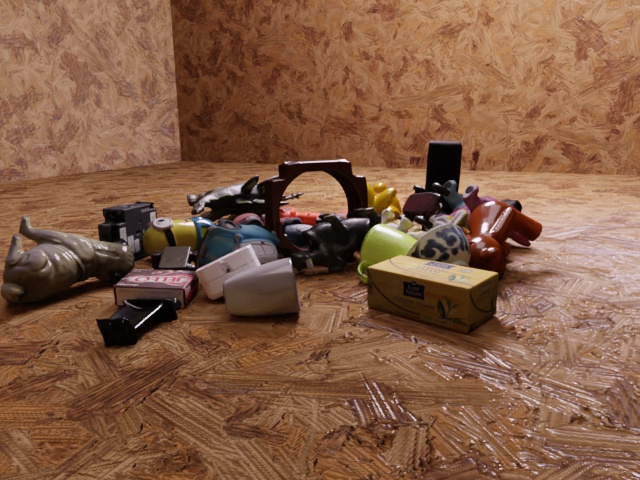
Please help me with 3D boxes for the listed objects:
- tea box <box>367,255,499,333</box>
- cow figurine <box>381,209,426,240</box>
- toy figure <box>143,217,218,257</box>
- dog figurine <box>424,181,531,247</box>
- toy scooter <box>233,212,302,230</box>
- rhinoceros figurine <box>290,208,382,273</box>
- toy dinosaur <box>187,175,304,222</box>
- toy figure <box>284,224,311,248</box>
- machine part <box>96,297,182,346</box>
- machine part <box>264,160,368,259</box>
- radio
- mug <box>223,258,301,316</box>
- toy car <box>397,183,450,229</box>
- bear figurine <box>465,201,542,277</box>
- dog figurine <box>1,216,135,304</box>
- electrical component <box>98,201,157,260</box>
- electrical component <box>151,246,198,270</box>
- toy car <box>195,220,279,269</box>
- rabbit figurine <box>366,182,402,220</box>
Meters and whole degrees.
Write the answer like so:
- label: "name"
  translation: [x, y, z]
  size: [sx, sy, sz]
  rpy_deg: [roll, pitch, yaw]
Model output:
- label: "tea box"
  translation: [0.164, 0.074, 0.795]
  size: [0.170, 0.068, 0.098]
  rpy_deg: [9, 17, 39]
- label: "cow figurine"
  translation: [0.158, 0.005, 1.066]
  size: [0.068, 0.098, 0.167]
  rpy_deg: [37, 0, -26]
- label: "toy figure"
  translation: [-0.283, -0.004, 1.137]
  size: [0.180, 0.089, 0.082]
  rpy_deg: [0, -22, -42]
- label: "dog figurine"
  translation: [0.350, -0.023, 1.155]
  size: [0.219, 0.191, 0.109]
  rpy_deg: [31, -7, -25]
- label: "toy scooter"
  translation: [-0.145, -0.030, 1.251]
  size: [0.184, 0.075, 0.135]
  rpy_deg: [-9, 12, -38]
- label: "rhinoceros figurine"
  translation: [0.033, 0.002, 1.016]
  size: [0.190, 0.112, 0.073]
  rpy_deg: [-19, 10, -17]
- label: "toy dinosaur"
  translation: [-0.180, -0.096, 1.361]
  size: [0.199, 0.105, 0.471]
  rpy_deg: [-14, 3, 19]
- label: "toy figure"
  translation: [-0.003, -0.005, 1.174]
  size: [0.154, 0.057, 0.064]
  rpy_deg: [3, 18, -7]
- label: "machine part"
  translation: [-0.252, 0.106, 0.749]
  size: [0.084, 0.039, 0.139]
  rpy_deg: [7, 13, 9]
- label: "machine part"
  translation: [-0.009, -0.059, 1.082]
  size: [0.201, 0.201, 0.087]
  rpy_deg: [-5, 10, -17]
- label: "radio"
  translation: [0.284, -0.114, 1.250]
  size: [0.073, 0.229, 0.131]
  rpy_deg: [7, 11, 15]
- label: "mug"
  translation: [-0.088, 0.072, 0.802]
  size: [0.107, 0.080, 0.109]
  rpy_deg: [-10, 8, -5]
- label: "toy car"
  translation: [0.216, -0.068, 1.114]
  size: [0.053, 0.089, 0.202]
  rpy_deg: [30, -1, -8]
- label: "bear figurine"
  translation: [0.321, 0.016, 0.987]
  size: [0.132, 0.120, 0.196]
  rpy_deg: [38, 41, -10]
- label: "dog figurine"
  translation: [-0.412, 0.052, 0.898]
  size: [0.190, 0.121, 0.172]
  rpy_deg: [12, 42, -21]
- label: "electrical component"
  translation: [-0.399, -0.017, 1.119]
  size: [0.058, 0.114, 0.134]
  rpy_deg: [2, 11, 22]
- label: "electrical component"
  translation: [-0.267, 0.043, 1.017]
  size: [0.102, 0.045, 0.078]
  rpy_deg: [-5, 42, -7]
- label: "toy car"
  translation: [-0.131, 0.033, 0.952]
  size: [0.161, 0.109, 0.103]
  rpy_deg: [2, 31, -46]
- label: "rabbit figurine"
  translation: [0.130, -0.048, 1.206]
  size: [0.122, 0.162, 0.173]
  rpy_deg: [16, 35, 15]
